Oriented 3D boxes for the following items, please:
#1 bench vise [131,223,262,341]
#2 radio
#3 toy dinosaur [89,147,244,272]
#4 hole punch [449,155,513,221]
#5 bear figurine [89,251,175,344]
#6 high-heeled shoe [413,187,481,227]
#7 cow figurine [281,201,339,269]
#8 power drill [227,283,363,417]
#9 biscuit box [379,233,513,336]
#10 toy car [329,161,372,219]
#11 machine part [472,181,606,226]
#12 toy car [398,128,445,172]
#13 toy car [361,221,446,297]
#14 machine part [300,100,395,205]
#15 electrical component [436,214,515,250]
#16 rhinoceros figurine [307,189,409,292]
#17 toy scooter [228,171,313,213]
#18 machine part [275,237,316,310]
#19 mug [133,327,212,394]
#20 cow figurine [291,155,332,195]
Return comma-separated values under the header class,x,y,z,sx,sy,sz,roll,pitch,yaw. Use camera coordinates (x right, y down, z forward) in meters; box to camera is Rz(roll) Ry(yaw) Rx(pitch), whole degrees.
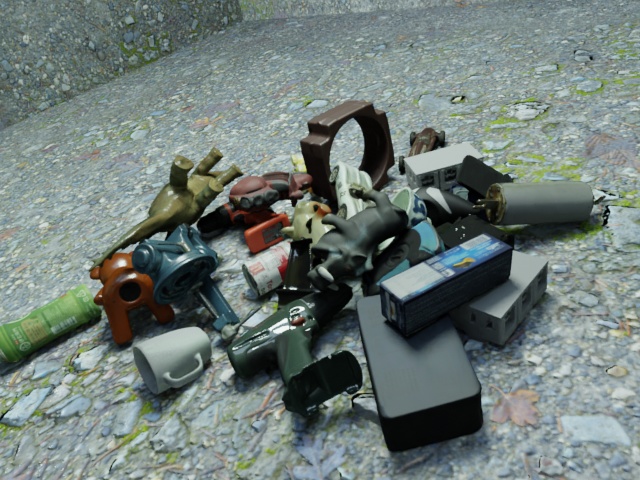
class,x,y,z,sx,sy,sz,roll,pitch,yaw
bench vise,-0.212,0.077,0.942,0.129,0.223,0.241,-43,72,2
radio,0.131,0.165,0.744,0.131,0.073,0.230,-12,34,1
toy dinosaur,-0.282,-0.067,1.072,0.198,0.105,0.471,-48,-1,24
hole punch,0.311,-0.090,1.067,0.116,0.092,0.142,30,41,5
bear figurine,-0.366,0.096,1.020,0.120,0.131,0.196,-26,16,-22
high-heeled shoe,0.167,-0.028,1.018,0.249,0.086,0.145,0,37,30
cow figurine,-0.002,-0.003,1.022,0.085,0.127,0.195,18,33,-37
power drill,-0.016,0.151,0.796,0.232,0.085,0.207,-26,31,-13
biscuit box,0.182,0.058,0.765,0.203,0.062,0.059,-22,34,-22
toy car,0.066,-0.078,1.004,0.073,0.056,0.202,21,39,-25
machine part,0.391,-0.066,0.961,0.243,0.079,0.079,-3,31,-9
toy car,0.248,-0.220,1.306,0.089,0.053,0.202,5,36,22
toy car,0.147,0.057,0.866,0.161,0.103,0.109,-44,22,17
machine part,0.063,-0.193,1.191,0.201,0.201,0.087,-32,35,-27
electrical component,0.252,0.016,0.939,0.134,0.058,0.115,-26,33,-20
rhinoceros figurine,0.055,0.005,0.863,0.190,0.073,0.112,-38,69,-9
toy scooter,-0.096,-0.097,1.114,0.184,0.075,0.135,-15,23,-10
machine part,-0.038,0.062,0.937,0.084,0.039,0.139,-1,74,30
mug,-0.220,0.183,0.839,0.107,0.080,0.110,-26,27,-36
cow figurine,-0.008,-0.159,1.296,0.098,0.068,0.167,-14,33,-12
